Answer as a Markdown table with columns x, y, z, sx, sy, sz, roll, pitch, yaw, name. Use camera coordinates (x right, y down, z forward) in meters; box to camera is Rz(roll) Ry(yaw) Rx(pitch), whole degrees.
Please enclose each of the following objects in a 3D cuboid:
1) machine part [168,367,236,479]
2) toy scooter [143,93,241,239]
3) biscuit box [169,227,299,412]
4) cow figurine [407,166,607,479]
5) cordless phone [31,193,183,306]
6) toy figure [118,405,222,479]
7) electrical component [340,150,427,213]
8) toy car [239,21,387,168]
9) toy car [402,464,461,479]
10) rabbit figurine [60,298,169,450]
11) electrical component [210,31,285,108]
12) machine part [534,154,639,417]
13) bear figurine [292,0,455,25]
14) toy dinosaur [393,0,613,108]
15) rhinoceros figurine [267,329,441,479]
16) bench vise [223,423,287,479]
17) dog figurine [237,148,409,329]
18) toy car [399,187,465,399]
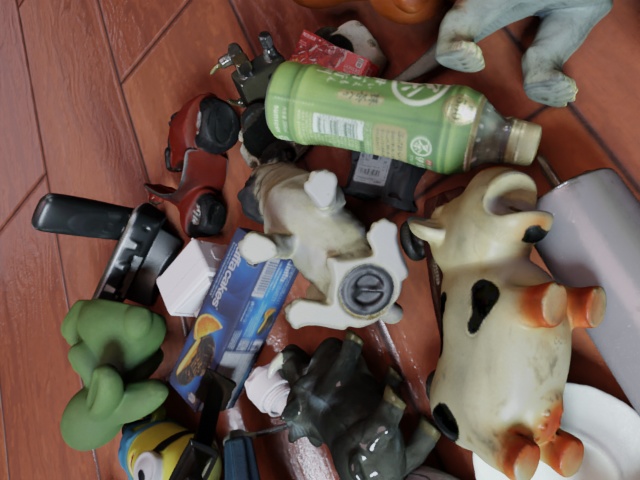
| x | y | z | sx | sy | sz | roll | pitch | yaw | name |
| --- | --- | --- | --- | --- | --- | --- | --- | --- | --- |
| -0.114 | 0.191 | 0.513 | 0.139 | 0.039 | 0.084 | -83 | 10 | -54 | machine part |
| -0.172 | -0.095 | 0.693 | 0.135 | 0.075 | 0.183 | 4 | 87 | 39 | toy scooter |
| -0.095 | 0.089 | 0.601 | 0.063 | 0.059 | 0.202 | 32 | 100 | 38 | biscuit box |
| 0.118 | 0.047 | 0.371 | 0.127 | 0.085 | 0.194 | 7 | 92 | 54 | cow figurine |
| -0.284 | 0.015 | 0.684 | 0.089 | 0.184 | 0.146 | 36 | 102 | 32 | cordless phone |
| -0.174 | 0.240 | 0.603 | 0.082 | 0.089 | 0.180 | 58 | 155 | -13 | toy figure |
| 0.072 | -0.091 | 0.520 | 0.075 | 0.047 | 0.119 | 22 | 95 | 38 | electrical component |
| -0.016 | -0.152 | 0.596 | 0.202 | 0.056 | 0.073 | -41 | 65 | 25 | toy car |
| 0.080 | 0.232 | 0.421 | 0.162 | 0.109 | 0.103 | -8 | 50 | 47 | toy car |
| -0.239 | 0.164 | 0.633 | 0.159 | 0.121 | 0.170 | -6 | 65 | 48 | rabbit figurine |
| -0.078 | -0.189 | 0.628 | 0.078 | 0.102 | 0.045 | -41 | 62 | -3 | electrical component |
| 0.212 | 0.038 | 0.364 | 0.079 | 0.079 | 0.243 | -36 | 60 | 27 | machine part |
| 0.045 | -0.281 | 0.523 | 0.196 | 0.120 | 0.131 | 24 | 130 | 43 | bear figurine |
| 0.214 | -0.212 | 0.399 | 0.405 | 0.131 | 0.192 | 10 | 74 | 43 | toy dinosaur |
| 0.019 | 0.145 | 0.475 | 0.112 | 0.073 | 0.190 | -50 | 30 | -3 | rhinoceros figurine |
| -0.060 | 0.274 | 0.469 | 0.129 | 0.223 | 0.241 | -10 | 49 | -8 | bench vise |
| 0.001 | -0.005 | 0.533 | 0.121 | 0.172 | 0.191 | -32 | 17 | 2 | dog figurine |
| 0.121 | 0.051 | 0.450 | 0.089 | 0.053 | 0.202 | -20 | 70 | 36 | toy car |
